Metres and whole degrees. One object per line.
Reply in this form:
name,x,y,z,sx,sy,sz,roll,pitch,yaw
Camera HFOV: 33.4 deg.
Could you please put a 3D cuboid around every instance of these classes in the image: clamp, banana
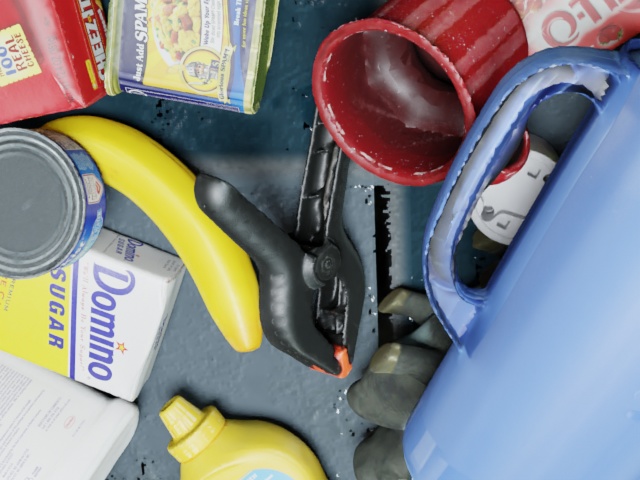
clamp,-0.004,0.001,0.619,0.039,0.120,0.171,22,143,41
banana,-0.099,-0.017,0.635,0.198,0.037,0.070,37,103,7

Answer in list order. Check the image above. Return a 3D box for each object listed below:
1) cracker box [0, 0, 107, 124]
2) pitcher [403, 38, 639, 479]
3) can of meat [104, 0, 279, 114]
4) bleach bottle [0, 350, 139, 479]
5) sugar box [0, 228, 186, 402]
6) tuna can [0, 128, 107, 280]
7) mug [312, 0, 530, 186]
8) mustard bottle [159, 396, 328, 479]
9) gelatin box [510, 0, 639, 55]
cracker box,-0.239,-0.141,0.606,0.214,0.072,0.164,-8,109,14
pitcher,0.129,0.033,0.506,0.149,0.144,0.243,47,122,31
can of meat,-0.068,-0.125,0.589,0.084,0.057,0.102,11,112,4
bleach bottle,-0.250,0.090,0.694,0.251,0.102,0.068,30,151,5
sugar box,-0.182,0.027,0.674,0.176,0.048,0.093,22,113,3
tuna can,-0.167,-0.022,0.613,0.086,0.033,0.086,1,96,13
mug,0.064,-0.080,0.553,0.117,0.081,0.093,45,141,0
mustard bottle,-0.035,0.176,0.698,0.096,0.058,0.191,-38,101,21
gelatin box,0.137,-0.134,0.562,0.089,0.030,0.073,-30,103,20
